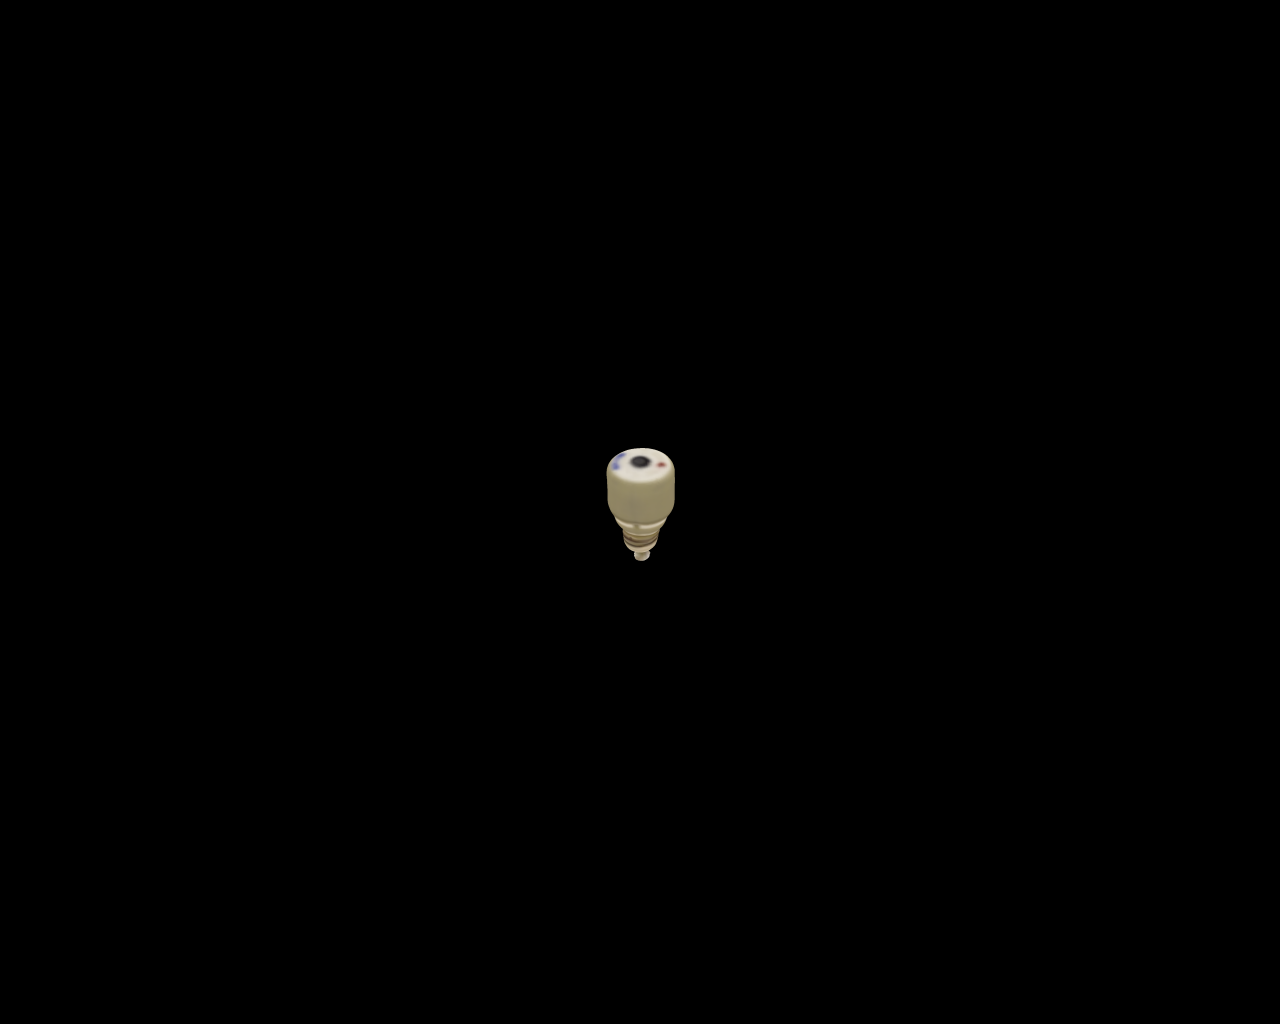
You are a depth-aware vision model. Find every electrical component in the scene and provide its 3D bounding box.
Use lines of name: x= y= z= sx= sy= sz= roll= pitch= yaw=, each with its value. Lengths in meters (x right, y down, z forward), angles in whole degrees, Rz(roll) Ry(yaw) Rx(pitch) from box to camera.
electrical component: x=0.001 y=-0.003 z=0.650 sx=0.040 sy=0.078 sz=0.040 roll=0 pitch=37 yaw=0
